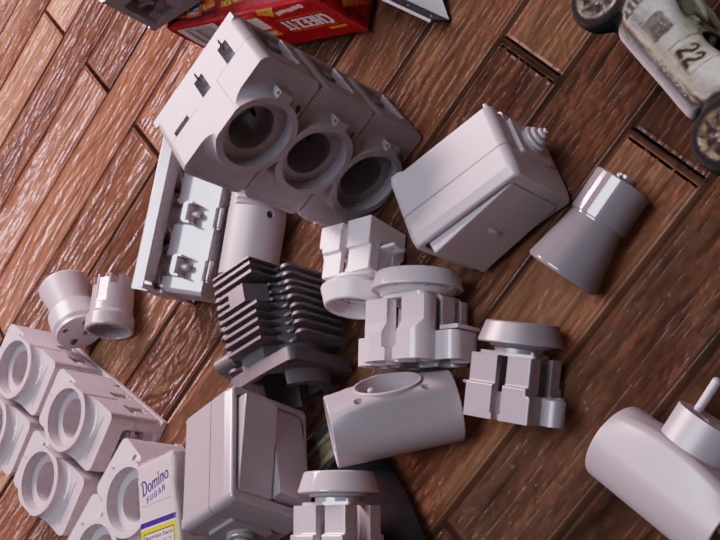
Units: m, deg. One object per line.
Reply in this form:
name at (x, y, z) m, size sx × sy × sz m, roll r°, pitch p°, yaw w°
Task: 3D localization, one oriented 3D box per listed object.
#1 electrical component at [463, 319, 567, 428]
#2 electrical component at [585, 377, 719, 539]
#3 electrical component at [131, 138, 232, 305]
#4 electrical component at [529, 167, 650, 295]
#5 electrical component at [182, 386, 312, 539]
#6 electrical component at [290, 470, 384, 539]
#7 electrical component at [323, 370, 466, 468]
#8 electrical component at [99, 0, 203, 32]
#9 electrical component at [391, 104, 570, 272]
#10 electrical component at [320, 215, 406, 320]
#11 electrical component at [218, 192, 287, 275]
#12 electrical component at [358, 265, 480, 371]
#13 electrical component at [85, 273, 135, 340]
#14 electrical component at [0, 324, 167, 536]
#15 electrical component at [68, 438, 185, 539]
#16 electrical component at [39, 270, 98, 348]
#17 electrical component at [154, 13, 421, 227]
electrical component at (0.090, 0.057, 0.612) m, size 0.066 × 0.048 × 0.055 m, roll 4°, pitch 87°, yaw 43°
electrical component at (0.164, 0.092, 0.533) m, size 0.077 × 0.044 × 0.079 m, roll 39°, pitch 104°, yaw 42°
electrical component at (-0.125, -0.038, 0.823) m, size 0.063 × 0.079 × 0.121 m, roll 7°, pitch 81°, yaw 22°
electrical component at (0.131, -0.024, 0.603) m, size 0.044 × 0.044 × 0.065 m, roll 40°, pitch 100°, yaw 42°
electrical component at (-0.070, 0.130, 0.677) m, size 0.061 × 0.062 × 0.096 m, roll -38°, pitch 41°, yaw 34°
electrical component at (-0.012, 0.146, 0.626) m, size 0.066 × 0.048 × 0.055 m, roll -12°, pitch 72°, yaw 40°
electrical component at (0.018, 0.085, 0.656) m, size 0.079 × 0.077 × 0.044 m, roll -132°, pitch 31°, yaw -79°
electrical component at (-0.129, -0.256, 0.797) m, size 0.150 × 0.062 × 0.089 m, roll -21°, pitch 62°, yaw 37°
electrical component at (0.078, -0.048, 0.644) m, size 0.096 × 0.062 × 0.061 m, roll -37°, pitch 55°, yaw 28°
electrical component at (0.000, 0.000, 0.712) m, size 0.066 × 0.048 × 0.055 m, roll -14°, pitch 60°, yaw 39°
electrical component at (-0.077, -0.033, 0.793) m, size 0.043 × 0.043 × 0.081 m, roll -2°, pitch 76°, yaw 42°
electrical component at (0.035, 0.030, 0.662) m, size 0.078 × 0.058 × 0.057 m, roll -9°, pitch 74°, yaw 41°
electrical component at (-0.207, 0.030, 0.896) m, size 0.040 × 0.040 × 0.046 m, roll -19°, pitch 59°, yaw 37°
electrical component at (-0.251, 0.129, 0.890) m, size 0.186 × 0.060 × 0.105 m, roll 28°, pitch 96°, yaw 44°
electrical component at (-0.169, 0.210, 0.788) m, size 0.089 × 0.062 × 0.150 m, roll 40°, pitch 104°, yaw 42°
electrical component at (-0.249, 0.034, 0.928) m, size 0.045 × 0.045 × 0.055 m, roll -47°, pitch 51°, yaw 22°
electrical component at (-0.043, -0.089, 0.705) m, size 0.089 × 0.150 × 0.061 m, roll -51°, pitch 49°, yaw 19°
